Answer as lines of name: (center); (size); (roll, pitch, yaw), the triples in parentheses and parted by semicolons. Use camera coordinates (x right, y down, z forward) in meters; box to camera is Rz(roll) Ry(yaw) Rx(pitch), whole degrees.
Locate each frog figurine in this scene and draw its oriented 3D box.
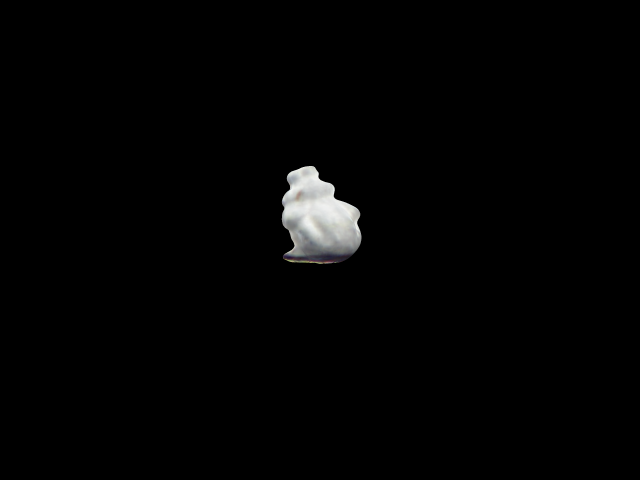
frog figurine: (0.003, -0.043, 0.850); (0.137, 0.159, 0.123); (-1, 4, -19)
